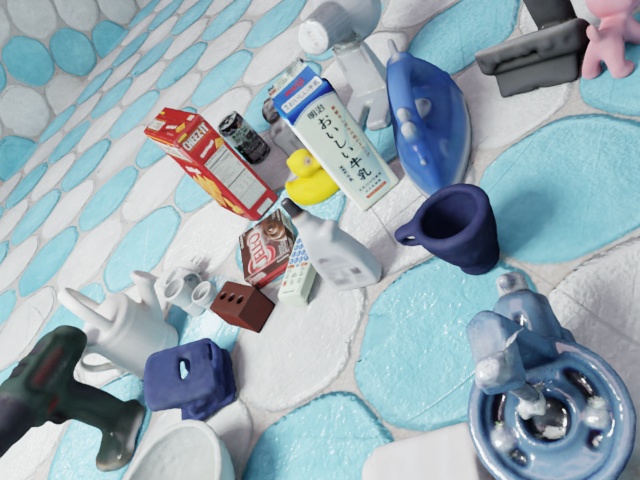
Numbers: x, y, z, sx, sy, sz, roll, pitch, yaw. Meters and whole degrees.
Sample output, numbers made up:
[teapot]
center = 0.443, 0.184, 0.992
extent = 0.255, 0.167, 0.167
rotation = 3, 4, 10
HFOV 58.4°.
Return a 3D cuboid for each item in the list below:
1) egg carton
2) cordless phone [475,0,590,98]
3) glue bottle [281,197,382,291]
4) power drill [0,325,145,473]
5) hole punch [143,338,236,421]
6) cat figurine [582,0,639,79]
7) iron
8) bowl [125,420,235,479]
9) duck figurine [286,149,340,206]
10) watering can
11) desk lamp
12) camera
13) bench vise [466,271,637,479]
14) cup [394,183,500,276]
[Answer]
[egg carton]
center = 0.106, 0.225, 0.503
extent = 0.150, 0.070, 0.107
rotation = -26, 40, 23
[cordless phone]
center = 0.269, -0.296, 0.769
extent = 0.147, 0.186, 0.094
rotation = -11, 47, 37
[glue bottle]
center = 0.007, 0.003, 0.732
extent = 0.078, 0.174, 0.037
rotation = -14, 45, 34
[power drill]
center = -0.357, 0.245, 0.808
extent = 0.075, 0.209, 0.229
rotation = -23, 41, 26
[hole punch]
center = -0.181, 0.189, 0.795
extent = 0.101, 0.091, 0.108
rotation = -37, 36, 9
[cat figurine]
center = 0.366, -0.288, 0.726
extent = 0.067, 0.118, 0.128
rotation = 9, 61, 48
[iron]
center = 0.138, -0.176, 0.812
extent = 0.118, 0.142, 0.258
rotation = -24, 40, 25
[bowl]
center = -0.157, 0.303, 0.671
extent = 0.167, 0.075, 0.167
rotation = -25, 40, 24
[duck figurine]
center = -0.021, -0.111, 0.947
extent = 0.104, 0.086, 0.077
rotation = -24, 40, 25
[watering can]
center = -0.323, 0.127, 0.906
extent = 0.100, 0.195, 0.173
rotation = -1, 53, 43
[desk lamp]
center = 0.052, -0.324, 0.981
extent = 0.117, 0.214, 0.203
rotation = -12, 47, 36
[camera]
center = -0.033, -0.244, 1.079
extent = 0.136, 0.101, 0.143
rotation = -32, 38, 16
[bench vise]
center = 0.152, 0.103, 0.452
extent = 0.121, 0.220, 0.207
rotation = -36, 37, 10
[cup]
center = 0.154, 0.001, 0.659
extent = 0.117, 0.095, 0.091
rotation = -19, 43, 30
